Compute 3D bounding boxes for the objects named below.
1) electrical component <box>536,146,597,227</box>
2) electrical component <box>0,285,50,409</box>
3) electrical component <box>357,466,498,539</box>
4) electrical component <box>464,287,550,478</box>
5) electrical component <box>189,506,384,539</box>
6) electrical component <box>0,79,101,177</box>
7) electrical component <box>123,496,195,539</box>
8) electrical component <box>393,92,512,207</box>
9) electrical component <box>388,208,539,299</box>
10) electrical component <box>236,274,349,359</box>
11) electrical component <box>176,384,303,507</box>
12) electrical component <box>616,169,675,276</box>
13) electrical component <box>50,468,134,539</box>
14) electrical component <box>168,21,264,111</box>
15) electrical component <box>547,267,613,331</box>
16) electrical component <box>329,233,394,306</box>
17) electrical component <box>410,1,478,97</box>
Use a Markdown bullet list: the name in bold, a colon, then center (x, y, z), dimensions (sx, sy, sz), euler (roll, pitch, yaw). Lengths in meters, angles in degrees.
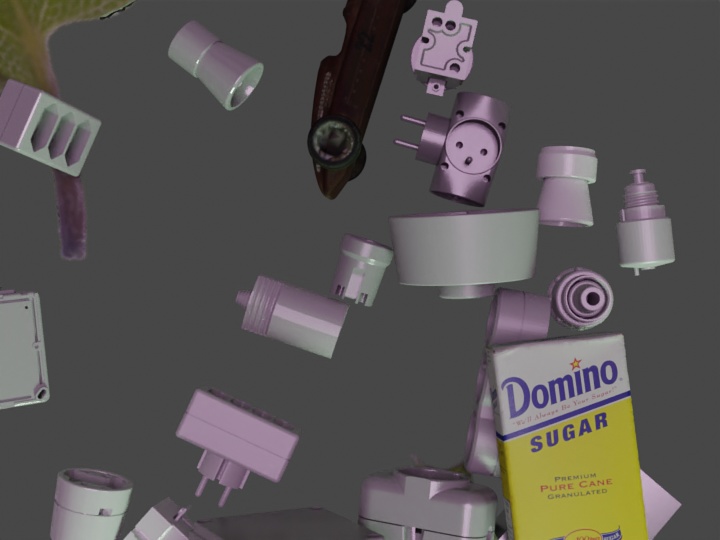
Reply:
- **electrical component**: center (0.153, -0.062, 0.802), dimensions (0.045, 0.045, 0.055), euler (4, 88, 0)
- **electrical component**: center (-0.269, 0.052, 0.786), dimensions (0.062, 0.061, 0.096), euler (-7, 93, -31)
- **electrical component**: center (0.049, 0.177, 0.779), dimensions (0.095, 0.054, 0.059), euler (5, 88, 23)
- **electrical component**: center (0.125, 0.087, 0.793), dimensions (0.074, 0.052, 0.138), euler (10, 88, 1)
- **electrical component**: center (-0.051, 0.207, 0.746), dimensions (0.109, 0.109, 0.056), euler (0, 91, -29)
- **electrical component**: center (-0.247, -0.110, 0.800), dimensions (0.077, 0.066, 0.047), euler (22, 88, 30)
- **electrical component**: center (-0.141, 0.206, 0.794), dimensions (0.055, 0.048, 0.066), euler (42, 95, 6)
- **electrical component**: center (0.065, -0.095, 0.803), dimensions (0.079, 0.044, 0.077), euler (16, 88, 1)
- **electrical component**: center (0.076, -0.011, 0.772), dimensions (0.108, 0.108, 0.060), euler (-3, 94, 0)
- **electrical component**: center (-0.053, 0.033, 0.800), dimensions (0.081, 0.043, 0.043), euler (19, 88, 1)
- **electrical component**: center (-0.096, 0.137, 0.796), dimensions (0.083, 0.047, 0.075), euler (25, 88, 1)
- **electrical component**: center (0.211, -0.036, 0.803), dimensions (0.040, 0.040, 0.078), euler (-6, 88, 0)
- **electrical component**: center (-0.199, 0.176, 0.792), dimensions (0.055, 0.055, 0.047), euler (12, 92, 1)
- **electrical component**: center (-0.111, -0.156, 0.809), dimensions (0.065, 0.044, 0.044), euler (38, 89, 6)
- **electrical component**: center (0.165, 0.021, 0.790), dimensions (0.048, 0.062, 0.048), euler (0, 88, 1)
- **electrical component**: center (0.000, 0.000, 0.804), dimensions (0.040, 0.040, 0.046), euler (18, 95, 1)
- **electrical component**: center (0.062, -0.160, 0.800), dimensions (0.048, 0.055, 0.066), euler (13, 88, 1)
